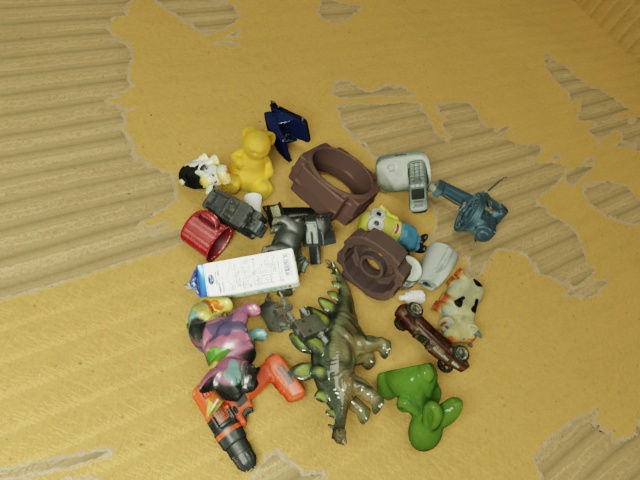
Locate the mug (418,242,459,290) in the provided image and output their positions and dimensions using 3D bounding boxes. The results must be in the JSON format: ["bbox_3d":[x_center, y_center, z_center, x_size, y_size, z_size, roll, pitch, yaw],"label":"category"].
[{"bbox_3d":[0.293,0.068,1.331,0.081,0.109,0.107,33,66,-3],"label":"mug"}]

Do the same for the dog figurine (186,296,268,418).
[{"bbox_3d":[-0.190,0.212,0.993,0.192,0.108,0.219,7,36,13],"label":"dog figurine"}]

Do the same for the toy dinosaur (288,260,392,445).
[{"bbox_3d":[0.042,0.212,1.108,0.198,0.105,0.472,28,32,-11],"label":"toy dinosaur"}]

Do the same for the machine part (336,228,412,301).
[{"bbox_3d":[0.124,0.053,1.234,0.179,0.179,0.056,38,50,7],"label":"machine part"}]

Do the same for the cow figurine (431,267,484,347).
[{"bbox_3d":[0.340,0.171,1.290,0.127,0.085,0.195,31,51,10],"label":"cow figurine"}]

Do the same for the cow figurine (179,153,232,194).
[{"bbox_3d":[-0.270,-0.148,1.234,0.098,0.167,0.068,-30,114,-22],"label":"cow figurine"}]

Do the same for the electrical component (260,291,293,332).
[{"bbox_3d":[-0.093,0.151,1.131,0.045,0.102,0.078,-36,99,-32],"label":"electrical component"}]

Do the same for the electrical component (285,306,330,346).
[{"bbox_3d":[-0.023,0.169,1.032,0.063,0.021,0.094,-16,54,-38],"label":"electrical component"}]

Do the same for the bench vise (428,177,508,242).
[{"bbox_3d":[0.404,-0.102,1.479,0.240,0.128,0.224,29,49,-6],"label":"bench vise"}]

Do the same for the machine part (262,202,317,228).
[{"bbox_3d":[-0.066,-0.063,1.321,0.139,0.039,0.084,-10,53,-24],"label":"machine part"}]

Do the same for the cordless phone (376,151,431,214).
[{"bbox_3d":[0.223,-0.142,1.435,0.147,0.088,0.184,-5,58,14],"label":"cordless phone"}]

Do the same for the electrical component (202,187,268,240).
[{"bbox_3d":[-0.183,-0.053,1.204,0.134,0.114,0.058,28,83,16],"label":"electrical component"}]

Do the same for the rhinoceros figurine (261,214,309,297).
[{"bbox_3d":[-0.078,0.036,1.219,0.112,0.073,0.190,12,65,-7],"label":"rhinoceros figurine"}]

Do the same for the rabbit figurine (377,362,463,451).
[{"bbox_3d":[0.216,0.340,1.098,0.121,0.159,0.170,-2,73,-33],"label":"rabbit figurine"}]

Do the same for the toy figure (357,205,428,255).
[{"bbox_3d":[0.180,-0.014,1.356,0.180,0.089,0.082,23,40,-16],"label":"toy figure"}]

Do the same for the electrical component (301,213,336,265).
[{"bbox_3d":[-0.003,-0.004,1.274,0.048,0.075,0.119,-13,95,-46],"label":"electrical component"}]

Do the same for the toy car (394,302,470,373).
[{"bbox_3d":[0.248,0.224,1.212,0.202,0.089,0.053,45,53,10],"label":"toy car"}]

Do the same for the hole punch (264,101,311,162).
[{"bbox_3d":[-0.098,-0.279,1.404,0.116,0.142,0.092,31,77,18],"label":"hole punch"}]

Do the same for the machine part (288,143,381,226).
[{"bbox_3d":[0.040,-0.146,1.359,0.201,0.087,0.201,40,38,10],"label":"machine part"}]

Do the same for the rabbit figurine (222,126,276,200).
[{"bbox_3d":[-0.154,-0.202,1.298,0.122,0.173,0.162,17,57,-5],"label":"rabbit figurine"}]
